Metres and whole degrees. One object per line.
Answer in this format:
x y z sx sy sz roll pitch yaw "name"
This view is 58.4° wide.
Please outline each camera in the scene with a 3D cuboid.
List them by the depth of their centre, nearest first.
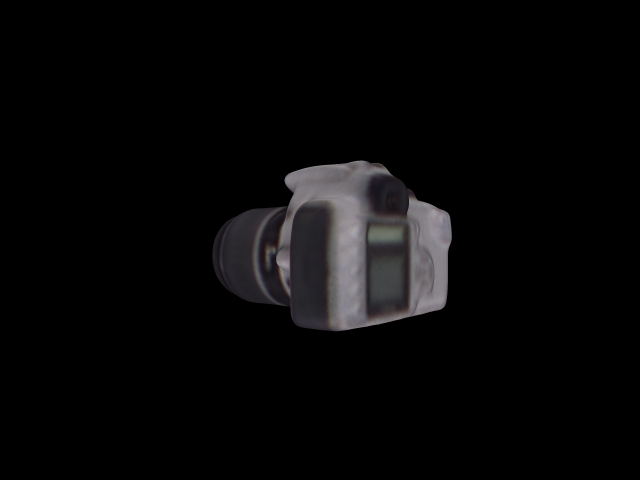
0.004 0.001 0.400 0.136 0.101 0.144 0 0 38 "camera"
